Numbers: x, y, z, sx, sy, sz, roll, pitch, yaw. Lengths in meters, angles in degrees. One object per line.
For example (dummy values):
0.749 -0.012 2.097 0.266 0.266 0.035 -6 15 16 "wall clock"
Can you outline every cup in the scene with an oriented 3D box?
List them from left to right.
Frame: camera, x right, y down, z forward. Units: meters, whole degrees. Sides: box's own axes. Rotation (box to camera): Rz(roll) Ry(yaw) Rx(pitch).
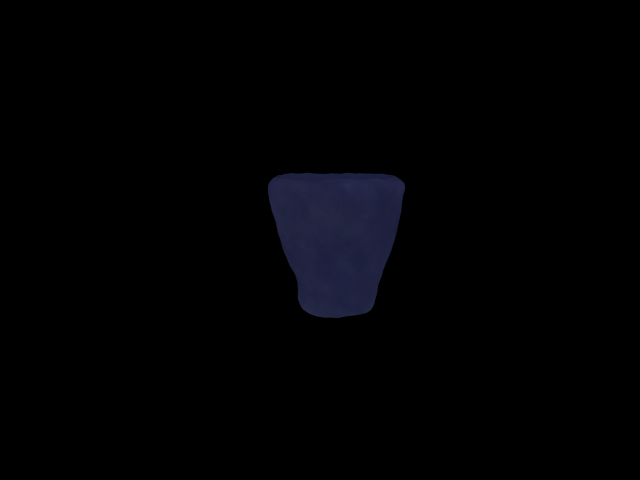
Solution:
0.004 0.001 0.400 0.092 0.095 0.117 -6 11 -31 "cup"
